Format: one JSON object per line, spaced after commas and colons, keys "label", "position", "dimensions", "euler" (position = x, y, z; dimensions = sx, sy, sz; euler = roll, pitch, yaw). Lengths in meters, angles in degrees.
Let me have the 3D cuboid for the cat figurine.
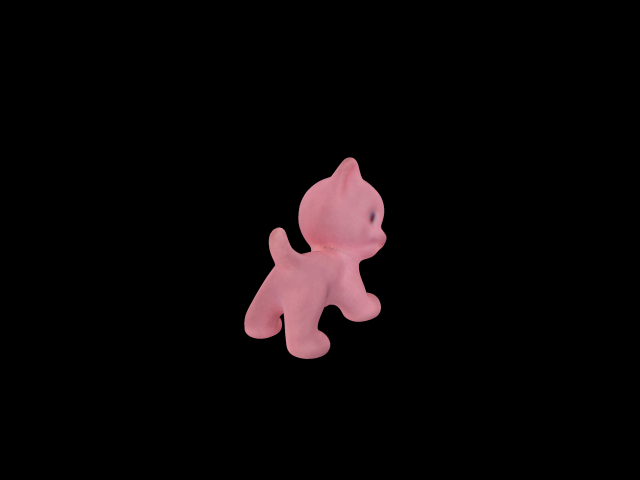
{"label": "cat figurine", "position": [0.004, 0.001, 0.400], "dimensions": [0.067, 0.118, 0.128], "euler": [12, 23, 32]}
